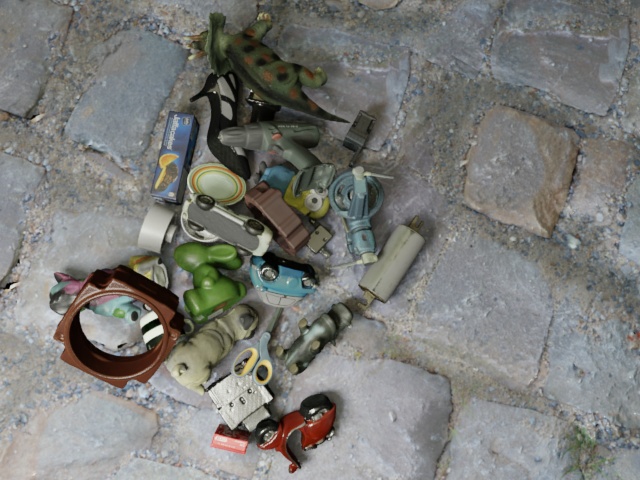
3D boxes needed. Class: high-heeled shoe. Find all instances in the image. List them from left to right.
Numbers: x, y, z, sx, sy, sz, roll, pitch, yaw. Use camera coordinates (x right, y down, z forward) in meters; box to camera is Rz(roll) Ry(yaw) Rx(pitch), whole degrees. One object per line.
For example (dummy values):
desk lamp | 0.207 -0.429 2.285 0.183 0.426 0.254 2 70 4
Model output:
high-heeled shoe | -0.196 -0.268 1.241 0.145 0.086 0.248 -39 103 -36

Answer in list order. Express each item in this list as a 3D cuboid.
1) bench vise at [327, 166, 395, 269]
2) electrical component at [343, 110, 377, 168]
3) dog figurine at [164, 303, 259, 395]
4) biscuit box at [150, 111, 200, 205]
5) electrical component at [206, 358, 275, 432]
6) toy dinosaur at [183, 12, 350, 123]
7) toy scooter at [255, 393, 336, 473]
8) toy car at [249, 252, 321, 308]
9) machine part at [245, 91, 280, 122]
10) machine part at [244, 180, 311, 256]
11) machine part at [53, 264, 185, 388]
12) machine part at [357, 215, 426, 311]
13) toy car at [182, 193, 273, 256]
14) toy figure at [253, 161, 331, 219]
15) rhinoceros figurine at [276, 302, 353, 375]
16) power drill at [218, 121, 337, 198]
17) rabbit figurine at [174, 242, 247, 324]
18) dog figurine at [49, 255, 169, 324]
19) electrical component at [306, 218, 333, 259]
bench vise | 0.081 -0.066 1.138 0.129 0.240 0.223 1 66 1
electrical component | 0.082 -0.228 1.234 0.048 0.075 0.119 29 85 1
dog figurine | -0.217 0.208 1.115 0.190 0.172 0.121 -43 97 0
biscuit box | -0.326 -0.185 1.213 0.063 0.059 0.202 10 81 0
electrical component | -0.164 0.338 1.152 0.115 0.058 0.134 -38 85 -5
toy dinosaur | -0.122 -0.370 1.181 0.405 0.131 0.192 41 52 11
toy scooter | -0.040 0.416 1.137 0.184 0.075 0.135 -21 103 -15
toy car | -0.085 0.094 1.175 0.162 0.109 0.102 17 104 -12
machine part | -0.137 -0.286 1.249 0.084 0.039 0.139 8 80 -10
machine part | -0.091 -0.045 1.153 0.056 0.179 0.179 -41 86 -12
machine part | -0.380 0.167 1.028 0.201 0.087 0.201 34 101 -18
machine part | 0.161 0.053 1.197 0.079 0.079 0.243 33 82 2
toy car | -0.197 -0.032 1.136 0.202 0.056 0.073 27 118 1
toy figure | -0.059 -0.113 1.208 0.180 0.089 0.082 25 95 9
rhinoceros figurine | -0.006 0.213 1.153 0.190 0.112 0.073 -47 59 5
power drill | -0.078 -0.182 1.158 0.232 0.085 0.207 -15 46 -35
rabbit figurine | -0.244 0.068 1.156 0.159 0.121 0.170 -30 75 -11
dog figurine | -0.461 0.100 1.147 0.219 0.191 0.108 2 116 23
electrical component | -0.003 -0.004 1.223 0.094 0.021 0.063 45 82 4
